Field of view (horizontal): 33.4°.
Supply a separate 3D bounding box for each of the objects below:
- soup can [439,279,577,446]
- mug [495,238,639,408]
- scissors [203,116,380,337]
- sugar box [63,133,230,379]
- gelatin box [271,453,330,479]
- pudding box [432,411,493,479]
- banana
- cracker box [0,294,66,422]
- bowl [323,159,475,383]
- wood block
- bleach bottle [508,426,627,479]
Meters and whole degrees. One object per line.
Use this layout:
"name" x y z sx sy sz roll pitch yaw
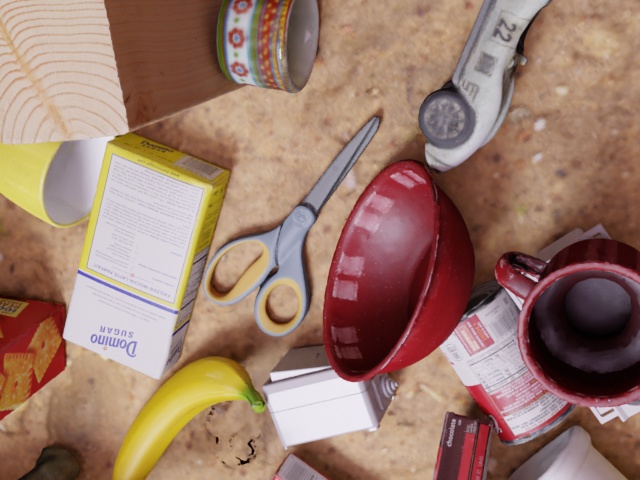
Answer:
"soup can" 0.133 0.088 0.773 0.069 0.068 0.102 -32 94 22
"mug" 0.164 0.041 0.672 0.117 0.081 0.093 27 111 8
"scissors" -0.005 0.001 0.819 0.202 0.016 0.096 -36 94 23
"sugar box" -0.139 0.014 0.848 0.093 0.048 0.176 22 114 10
"gelatin box" -0.006 0.223 0.860 0.089 0.030 0.073 35 136 6
"pudding box" 0.098 0.191 0.777 0.039 0.090 0.113 9 145 12
"banana" -0.116 0.144 0.868 0.037 0.069 0.198 27 132 -30
"cracker box" -0.323 0.101 0.837 0.164 0.213 0.072 8 108 15
"bowl" 0.061 0.027 0.752 0.055 0.162 0.162 17 113 -22
"wood block" -0.130 -0.129 0.717 0.090 0.205 0.091 -3 105 18
"bleach bottle" 0.247 0.253 0.774 0.251 0.068 0.103 41 133 5
